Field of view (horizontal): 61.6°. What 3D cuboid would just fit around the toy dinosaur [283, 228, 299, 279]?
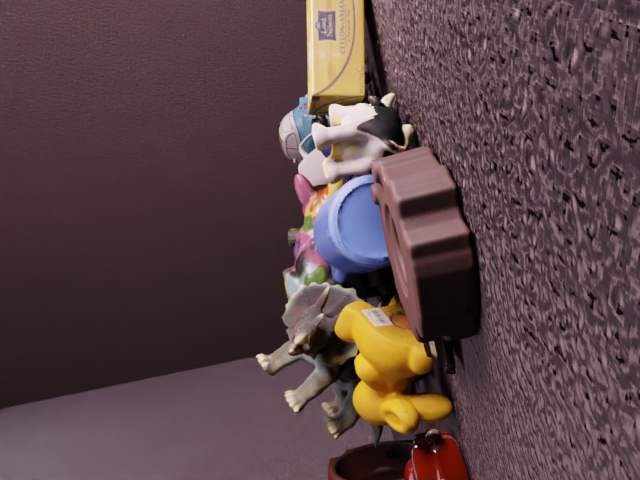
[{"bbox_3d":[0.034,0.020,1.160,0.472,0.199,0.104,-86,-17,-57],"label":"toy dinosaur"}]

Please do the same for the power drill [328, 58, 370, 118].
[{"bbox_3d":[0.029,-0.280,0.882,0.207,0.086,0.231,-109,4,-67],"label":"power drill"}]

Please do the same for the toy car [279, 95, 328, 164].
[{"bbox_3d":[-0.030,-0.205,1.073,0.161,0.103,0.109,73,-176,-53],"label":"toy car"}]

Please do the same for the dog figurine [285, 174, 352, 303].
[{"bbox_3d":[-0.002,-0.003,0.924,0.191,0.109,0.219,-48,-45,-70],"label":"dog figurine"}]

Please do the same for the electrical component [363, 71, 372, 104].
[{"bbox_3d":[0.064,-0.193,0.761,0.078,0.045,0.102,39,-149,-39],"label":"electrical component"}]

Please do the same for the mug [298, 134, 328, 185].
[{"bbox_3d":[0.017,-0.156,1.001,0.109,0.107,0.081,56,-147,11],"label":"mug"}]

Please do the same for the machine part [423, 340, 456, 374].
[{"bbox_3d":[0.122,0.086,0.605,0.139,0.039,0.084,-104,-6,-74],"label":"machine part"}]

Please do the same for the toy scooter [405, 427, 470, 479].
[{"bbox_3d":[0.149,0.299,0.695,0.184,0.075,0.135,97,160,-85],"label":"toy scooter"}]

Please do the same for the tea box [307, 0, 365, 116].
[{"bbox_3d":[0.018,-0.251,0.678,0.098,0.068,0.169,180,90,-86],"label":"tea box"}]

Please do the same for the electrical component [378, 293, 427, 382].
[{"bbox_3d":[0.129,0.149,0.824,0.115,0.058,0.134,63,-165,-77],"label":"electrical component"}]

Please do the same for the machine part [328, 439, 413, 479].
[{"bbox_3d":[0.114,0.419,0.924,0.201,0.202,0.087,45,-143,-87],"label":"machine part"}]

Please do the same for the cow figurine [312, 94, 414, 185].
[{"bbox_3d":[0.058,-0.122,0.590,0.167,0.098,0.068,-61,-42,-59],"label":"cow figurine"}]

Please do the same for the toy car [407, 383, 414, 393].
[{"bbox_3d":[0.152,0.226,1.106,0.202,0.056,0.073,-100,-2,-53],"label":"toy car"}]

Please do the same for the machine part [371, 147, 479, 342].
[{"bbox_3d":[0.092,0.005,0.492,0.179,0.056,0.179,-19,-85,-89],"label":"machine part"}]

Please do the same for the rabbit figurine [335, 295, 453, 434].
[{"bbox_3d":[0.099,0.178,0.706,0.163,0.122,0.173,42,127,41],"label":"rabbit figurine"}]

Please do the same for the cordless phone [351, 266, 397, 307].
[{"bbox_3d":[0.110,0.043,0.986,0.184,0.089,0.146,-80,-20,-56],"label":"cordless phone"}]

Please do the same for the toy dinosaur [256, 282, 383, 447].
[{"bbox_3d":[0.045,0.202,0.865,0.404,0.192,0.131,44,-176,-43],"label":"toy dinosaur"}]

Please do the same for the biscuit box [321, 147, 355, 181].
[{"bbox_3d":[0.042,-0.127,0.780,0.063,0.059,0.202,47,-175,-2],"label":"biscuit box"}]
